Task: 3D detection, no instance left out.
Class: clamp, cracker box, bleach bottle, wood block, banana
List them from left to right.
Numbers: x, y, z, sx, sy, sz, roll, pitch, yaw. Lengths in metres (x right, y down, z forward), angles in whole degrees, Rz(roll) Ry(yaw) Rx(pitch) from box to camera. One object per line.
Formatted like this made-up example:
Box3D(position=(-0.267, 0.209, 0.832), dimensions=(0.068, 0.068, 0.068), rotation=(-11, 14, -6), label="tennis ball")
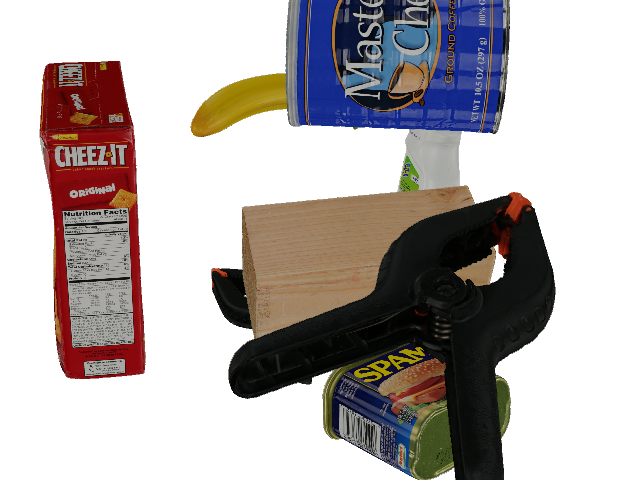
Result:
Box3D(position=(-0.186, -0.020, 0.868), dimensions=(0.072, 0.214, 0.164), rotation=(-4, 27, -13), label="cracker box")
Box3D(position=(-0.050, -0.142, 1.100), dimensions=(0.197, 0.037, 0.070), rotation=(-8, 48, -29), label="banana")
Box3D(position=(-0.043, 0.080, 1.139), dimensions=(0.210, 0.036, 0.164), rotation=(18, 33, 27), label="clamp")
Box3D(position=(0.038, 0.021, 0.947), dimensions=(0.206, 0.090, 0.091), rotation=(-6, 45, -9), label="wood block")
Box3D(position=(0.126, -0.043, 1.241), dimensions=(0.068, 0.251, 0.103), rotation=(-1, 22, -22), label="bleach bottle")
Box3D(position=(0.058, 0.041, 0.459), dimensions=(0.120, 0.039, 0.171), rotation=(36, 54, 23), label="clamp")

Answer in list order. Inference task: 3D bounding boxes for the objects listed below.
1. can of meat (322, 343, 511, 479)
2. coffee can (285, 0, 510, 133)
Box3D(position=(0.066, 0.112, 0.721), dimensions=(0.101, 0.057, 0.084), rotation=(-18, 27, -39), label="can of meat")
Box3D(position=(0.051, -0.126, 0.719), dimensions=(0.140, 0.103, 0.103), rotation=(3, 0, 3), label="coffee can")
